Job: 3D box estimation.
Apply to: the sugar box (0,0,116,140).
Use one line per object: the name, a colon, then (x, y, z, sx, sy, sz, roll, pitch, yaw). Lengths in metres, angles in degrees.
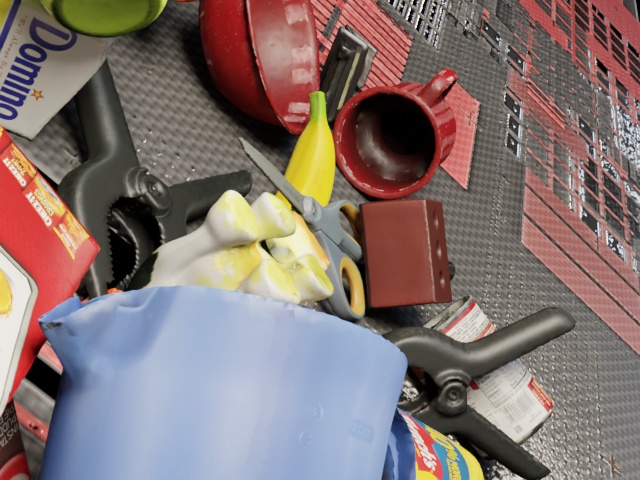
sugar box: (-0.208, -0.124, 0.574, 0.176, 0.093, 0.048, 25, 41, -36)

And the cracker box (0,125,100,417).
cracker box: (-0.173, 0.000, 0.354, 0.164, 0.072, 0.213, 55, 18, -18)

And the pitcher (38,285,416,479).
pitcher: (-0.043, 0.147, 0.392, 0.149, 0.145, 0.243, 10, 73, 2)

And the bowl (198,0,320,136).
bowl: (-0.050, -0.156, 0.812, 0.162, 0.055, 0.162, -6, 90, -73)

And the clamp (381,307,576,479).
clamp: (0.091, 0.090, 0.711, 0.171, 0.120, 0.039, 14, 0, -16)

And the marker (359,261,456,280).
marker: (0.069, 0.018, 0.854, 0.120, 0.020, 0.020, 14, 47, -45)

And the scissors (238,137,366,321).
scissors: (-0.005, 0.001, 0.712, 0.201, 0.016, 0.096, 21, 62, -65)

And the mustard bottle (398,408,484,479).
mustard bottle: (0.041, 0.134, 0.642, 0.191, 0.058, 0.096, 34, 14, -22)

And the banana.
banana: (-0.026, -0.026, 0.747, 0.069, 0.037, 0.197, 62, 32, -28)

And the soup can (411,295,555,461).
soup can: (0.114, 0.100, 0.778, 0.102, 0.069, 0.068, 52, 31, 1)

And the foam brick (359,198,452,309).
foam brick: (0.064, 0.010, 0.785, 0.053, 0.051, 0.078, 4, 80, -68)

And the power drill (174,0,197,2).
power drill: (-0.135, -0.260, 0.745, 0.187, 0.057, 0.185, 63, -7, -26)

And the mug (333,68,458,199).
mug: (0.074, -0.097, 0.893, 0.093, 0.117, 0.081, 40, 25, 7)

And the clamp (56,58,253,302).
clamp: (-0.105, -0.021, 0.653, 0.164, 0.036, 0.210, 37, 36, -33)

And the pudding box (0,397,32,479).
pudding box: (-0.150, 0.122, 0.398, 0.113, 0.039, 0.090, -51, 140, -57)
